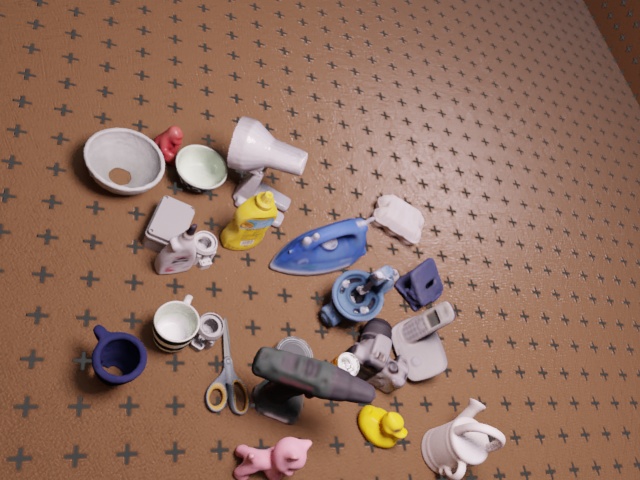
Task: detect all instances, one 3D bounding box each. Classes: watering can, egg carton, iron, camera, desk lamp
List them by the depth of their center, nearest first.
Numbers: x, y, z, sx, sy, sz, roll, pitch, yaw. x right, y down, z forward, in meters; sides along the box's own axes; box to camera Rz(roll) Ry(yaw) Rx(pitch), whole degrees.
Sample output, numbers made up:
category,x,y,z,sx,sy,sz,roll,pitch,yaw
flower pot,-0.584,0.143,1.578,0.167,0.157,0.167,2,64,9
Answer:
category,x,y,z,sx,sy,sz,roll,pitch,yaw
watering can,0.310,0.422,1.219,0.101,0.193,0.173,15,54,-21
camera,0.137,0.250,1.291,0.143,0.100,0.137,31,49,-9
desk lamp,-0.130,-0.163,1.328,0.203,0.213,0.118,29,50,-11
iron,0.012,0.005,1.351,0.259,0.141,0.118,-16,69,-37
egg carton,0.212,-0.055,1.555,0.150,0.069,0.107,30,50,-10

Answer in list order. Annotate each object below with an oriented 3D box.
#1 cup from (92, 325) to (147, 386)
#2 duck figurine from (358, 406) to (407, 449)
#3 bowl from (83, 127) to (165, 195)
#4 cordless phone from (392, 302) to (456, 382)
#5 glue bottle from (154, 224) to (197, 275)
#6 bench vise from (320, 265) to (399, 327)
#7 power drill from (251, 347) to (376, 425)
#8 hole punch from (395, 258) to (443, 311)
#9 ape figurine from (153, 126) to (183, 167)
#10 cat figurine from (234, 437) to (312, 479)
category,x,y,z,sx,sy,sz,roll,pitch,yaw
cup,-0.371,0.212,1.019,0.117,0.094,0.092,50,49,7
duck figurine,0.138,0.388,1.211,0.104,0.086,0.078,42,49,0
bowl,-0.426,-0.157,1.242,0.168,0.074,0.167,15,54,-22
cordless phone,0.255,0.232,1.317,0.094,0.184,0.147,-7,64,-34
glue bottle,-0.277,0.015,1.152,0.078,0.173,0.037,-12,67,-35
bench vise,0.111,0.095,1.298,0.121,0.219,0.208,42,49,0
power drill,-0.035,0.283,1.096,0.230,0.208,0.075,25,51,-14
hole punch,0.267,0.113,1.464,0.109,0.091,0.101,-31,79,-40
ape figurine,-0.344,-0.226,1.324,0.076,0.092,0.078,36,49,-5
cat figurine,-0.082,0.400,1.053,0.128,0.117,0.067,10,56,-25
